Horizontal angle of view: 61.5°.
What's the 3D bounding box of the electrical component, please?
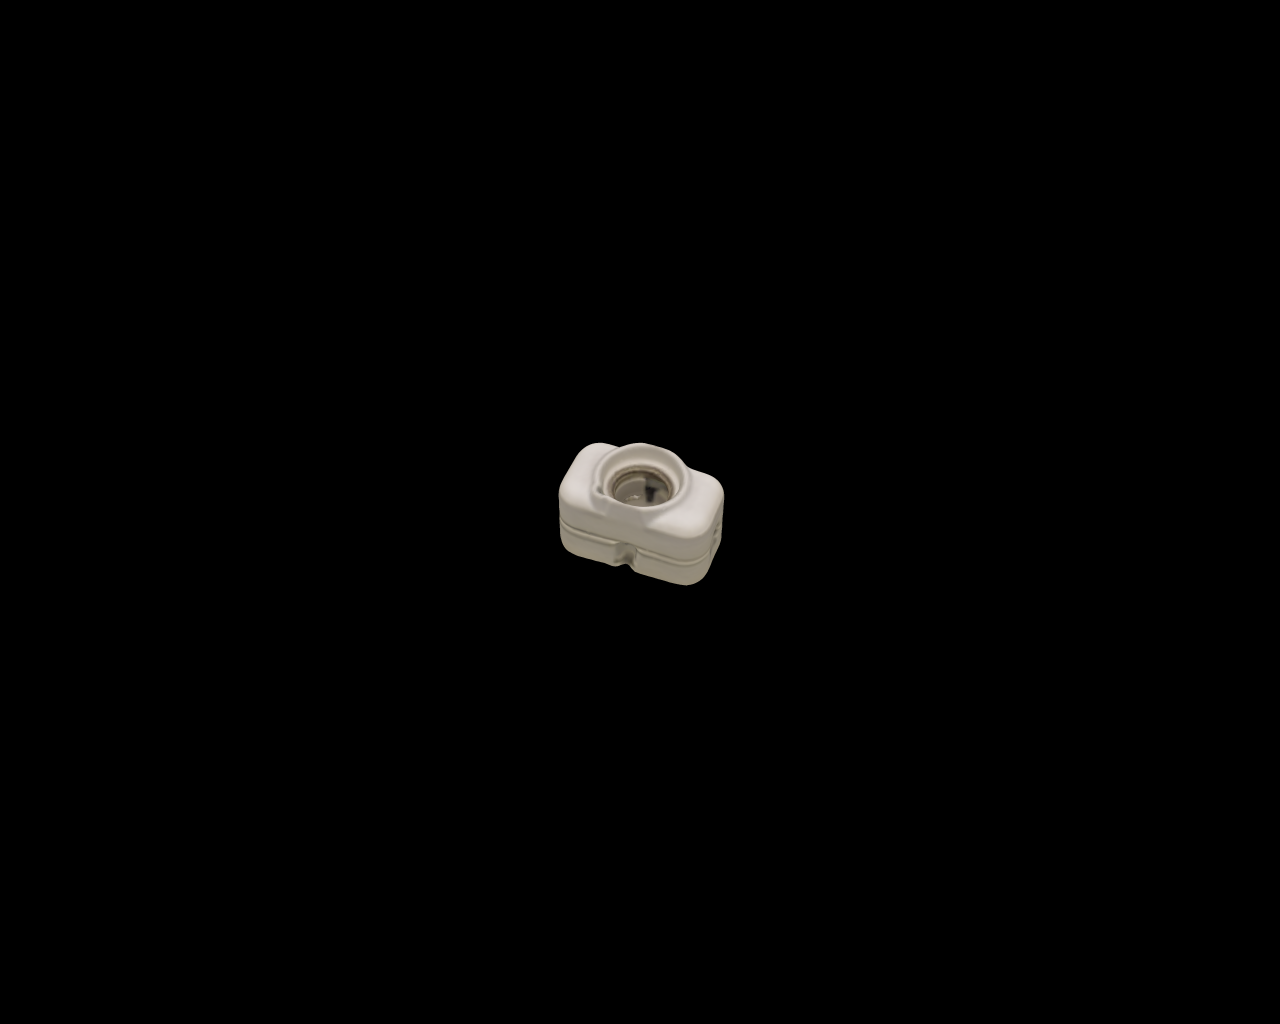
[{"bbox_3d":[0.001,-0.003,0.650,0.095,0.054,0.059,17,-39,14],"label":"electrical component"}]
